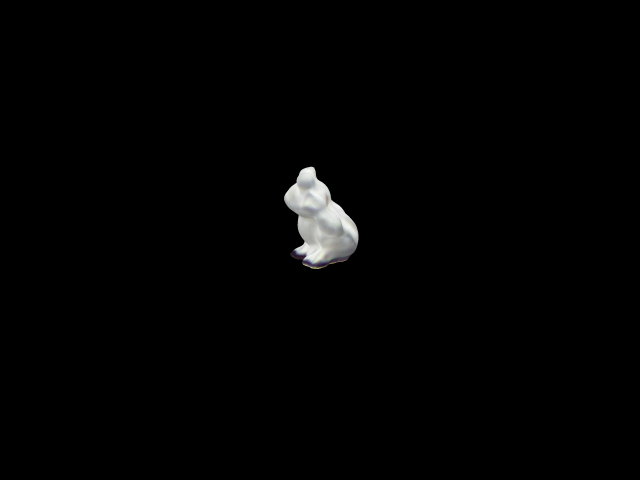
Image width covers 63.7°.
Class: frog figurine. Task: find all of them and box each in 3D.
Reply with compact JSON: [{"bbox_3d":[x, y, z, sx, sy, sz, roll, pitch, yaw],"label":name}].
[{"bbox_3d":[0.003,-0.043,0.850,0.123,0.158,0.139,-1,13,-2],"label":"frog figurine"}]
